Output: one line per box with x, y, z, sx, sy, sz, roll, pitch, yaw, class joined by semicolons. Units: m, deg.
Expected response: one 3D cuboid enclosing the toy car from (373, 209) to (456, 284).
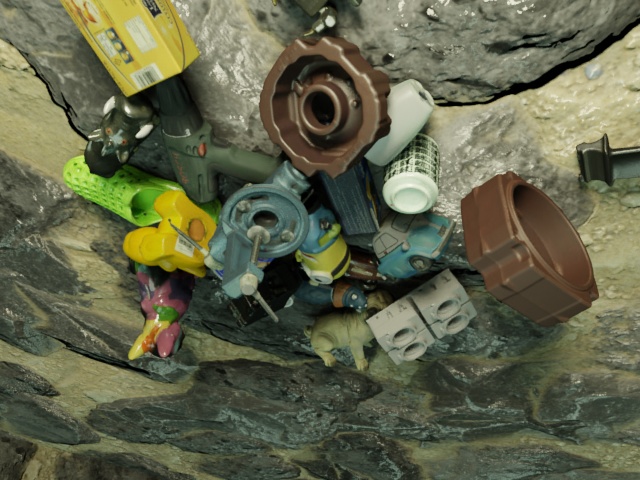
0.144;-0.001;0.907;0.103;0.109;0.161;45;145;-6;toy car

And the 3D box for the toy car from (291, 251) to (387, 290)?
0.042;0.043;1.008;0.202;0.053;0.089;19;136;-10;toy car

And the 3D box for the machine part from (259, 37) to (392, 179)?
0.006;-0.170;0.694;0.180;0.056;0.179;13;116;28;machine part

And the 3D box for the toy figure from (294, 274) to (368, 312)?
0.022;0.102;1.061;0.155;0.057;0.064;9;172;18;toy figure

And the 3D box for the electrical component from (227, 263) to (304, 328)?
-0.097;0.101;1.008;0.058;0.134;0.115;57;150;12;electrical component

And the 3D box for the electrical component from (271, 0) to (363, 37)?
-0.011;-0.288;0.623;0.078;0.045;0.102;-24;130;36;electrical component

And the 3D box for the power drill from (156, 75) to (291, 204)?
-0.134;-0.137;0.804;0.207;0.086;0.231;6;140;-3;power drill

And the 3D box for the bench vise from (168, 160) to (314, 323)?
-0.102;0.001;0.738;0.224;0.241;0.128;-31;121;21;bench vise

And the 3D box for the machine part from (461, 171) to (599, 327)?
0.309;0.009;0.794;0.201;0.201;0.087;30;134;-23;machine part

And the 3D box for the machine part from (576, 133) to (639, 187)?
0.434;-0.113;0.747;0.139;0.039;0.084;-1;136;29;machine part

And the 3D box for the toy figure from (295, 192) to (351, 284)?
0.001;-0.001;0.885;0.089;0.082;0.179;-25;132;-9;toy figure

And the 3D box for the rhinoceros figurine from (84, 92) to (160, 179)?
-0.294;-0.157;0.781;0.073;0.112;0.190;42;140;-18;rhinoceros figurine

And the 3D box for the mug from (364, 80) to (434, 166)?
0.093;-0.172;0.726;0.107;0.081;0.109;-36;102;32;mug

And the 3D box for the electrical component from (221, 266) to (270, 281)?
-0.167;0.070;1.085;0.119;0.048;0.074;-24;130;31;electrical component

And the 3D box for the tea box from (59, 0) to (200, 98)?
-0.235;-0.272;0.645;0.098;0.068;0.169;-13;122;24;tea box

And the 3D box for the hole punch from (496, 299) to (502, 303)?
0.371;0.060;0.950;0.116;0.092;0.142;23;153;33;hole punch

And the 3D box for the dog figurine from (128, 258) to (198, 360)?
-0.316;0.121;1.042;0.109;0.219;0.191;-7;139;14;dog figurine

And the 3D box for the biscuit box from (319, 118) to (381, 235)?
0.044;-0.095;0.834;0.063;0.059;0.202;-5;139;19;biscuit box

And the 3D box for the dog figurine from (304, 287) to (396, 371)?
0.058;0.163;1.128;0.172;0.121;0.190;7;126;-3;dog figurine

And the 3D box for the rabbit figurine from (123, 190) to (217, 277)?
-0.255;0.000;0.918;0.173;0.122;0.162;-13;159;33;rabbit figurine
